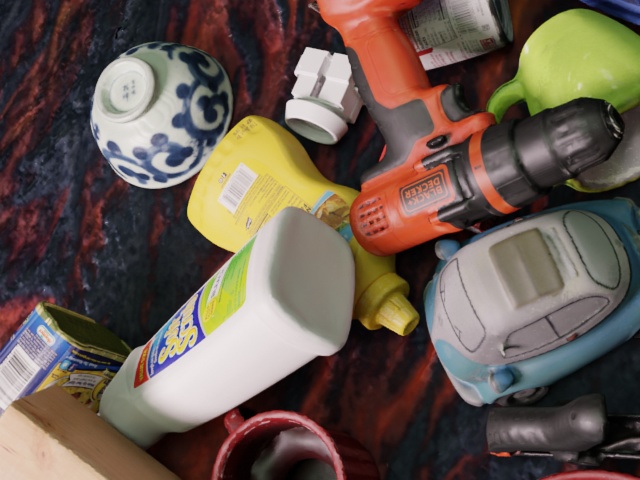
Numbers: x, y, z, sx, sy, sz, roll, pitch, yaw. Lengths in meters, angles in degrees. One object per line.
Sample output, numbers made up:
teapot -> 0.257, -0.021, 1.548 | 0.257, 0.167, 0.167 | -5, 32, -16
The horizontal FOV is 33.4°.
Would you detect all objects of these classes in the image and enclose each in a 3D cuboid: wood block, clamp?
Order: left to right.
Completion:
wood block -> -0.128, 0.195, 0.687 | 0.206, 0.091, 0.090 | 36, 94, 4
clamp -> 0.143, 0.108, 0.603 | 0.172, 0.120, 0.039 | -18, 57, 53

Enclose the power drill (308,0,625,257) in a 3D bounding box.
power drill -> 0.078, -0.100, 0.652 | 0.185, 0.057, 0.188 | -24, 74, 34

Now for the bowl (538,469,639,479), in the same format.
bowl -> 0.163, 0.214, 0.610 | 0.162, 0.055, 0.162 | -7, 73, 23

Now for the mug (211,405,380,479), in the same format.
mug -> -0.019, 0.153, 0.696 | 0.117, 0.081, 0.093 | 43, 96, 28

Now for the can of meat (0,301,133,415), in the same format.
can of meat -> -0.193, 0.099, 0.781 | 0.057, 0.102, 0.084 | 41, 93, 28

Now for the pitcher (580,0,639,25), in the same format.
pitcher -> 0.146, -0.236, 0.666 | 0.243, 0.144, 0.149 | 44, 117, 58

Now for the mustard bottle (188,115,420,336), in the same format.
mustard bottle -> -0.005, 0.001, 0.743 | 0.192, 0.058, 0.096 | 41, 104, 28

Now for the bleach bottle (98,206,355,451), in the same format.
bleach bottle -> -0.081, 0.083, 0.716 | 0.251, 0.068, 0.102 | -40, 27, 35

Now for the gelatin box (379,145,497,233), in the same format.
gelatin box -> 0.086, -0.051, 0.733 | 0.089, 0.030, 0.073 | 19, 86, 28

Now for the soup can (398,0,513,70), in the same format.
soup can -> 0.076, -0.154, 0.744 | 0.102, 0.068, 0.068 | -14, 71, 21
